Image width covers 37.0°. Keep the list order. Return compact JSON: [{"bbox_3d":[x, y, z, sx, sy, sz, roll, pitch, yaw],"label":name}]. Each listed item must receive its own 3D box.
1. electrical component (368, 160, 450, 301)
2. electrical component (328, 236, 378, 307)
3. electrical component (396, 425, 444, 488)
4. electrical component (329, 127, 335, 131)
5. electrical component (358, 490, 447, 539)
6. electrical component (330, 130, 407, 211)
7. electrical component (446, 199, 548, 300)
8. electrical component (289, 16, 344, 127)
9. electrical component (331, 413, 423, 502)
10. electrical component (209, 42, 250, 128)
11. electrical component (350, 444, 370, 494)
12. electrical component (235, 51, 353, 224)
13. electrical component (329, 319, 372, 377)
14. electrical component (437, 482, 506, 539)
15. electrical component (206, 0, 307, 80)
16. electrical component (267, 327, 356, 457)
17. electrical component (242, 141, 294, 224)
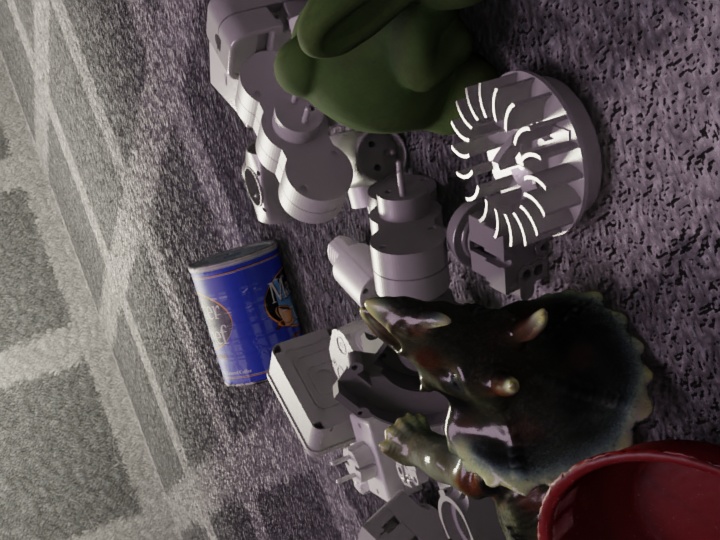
[{"bbox_3d":[0.032,-0.040,0.762,0.138,0.052,0.073,-91,-6,-63],"label":"electrical component"},{"bbox_3d":[0.000,0.000,0.941,0.081,0.043,0.043,46,148,48],"label":"electrical component"},{"bbox_3d":[0.060,0.146,0.891,0.042,0.064,0.081,-3,105,69],"label":"electrical component"},{"bbox_3d":[-0.037,-0.140,0.901,0.047,0.055,0.055,155,95,-73],"label":"electrical component"},{"bbox_3d":[0.045,0.284,1.025,0.089,0.062,0.150,40,148,20],"label":"electrical component"},{"bbox_3d":[0.006,-0.074,0.863,0.077,0.043,0.079,11,118,66],"label":"electrical component"},{"bbox_3d":[0.090,-0.019,0.702,0.055,0.048,0.066,31,136,48],"label":"electrical component"},{"bbox_3d":[-0.007,-0.158,0.817,0.100,0.048,0.099,11,118,66],"label":"electrical component"},{"bbox_3d":[0.009,0.180,1.028,0.047,0.076,0.083,10,117,66],"label":"electrical component"},{"bbox_3d":[-0.098,-0.180,1.006,0.096,0.061,0.061,56,155,34],"label":"electrical component"},{"bbox_3d":[0.003,0.199,1.116,0.035,0.035,0.061,118,132,-63],"label":"electrical component"},{"bbox_3d":[-0.049,-0.110,0.814,0.138,0.052,0.073,64,158,18],"label":"electrical component"},{"bbox_3d":[0.010,0.080,0.974,0.080,0.051,0.080,51,151,42],"label":"electrical component"},{"bbox_3d":[0.099,0.191,0.841,0.089,0.056,0.050,68,159,8],"label":"electrical component"},{"bbox_3d":[-0.075,-0.202,0.881,0.059,0.095,0.053,61,157,25],"label":"electrical component"},{"bbox_3d":[-0.039,0.125,1.096,0.113,0.078,0.057,58,153,31],"label":"electrical component"},{"bbox_3d":[-0.096,-0.097,1.096,0.079,0.044,0.077,40,144,53],"label":"electrical component"}]
